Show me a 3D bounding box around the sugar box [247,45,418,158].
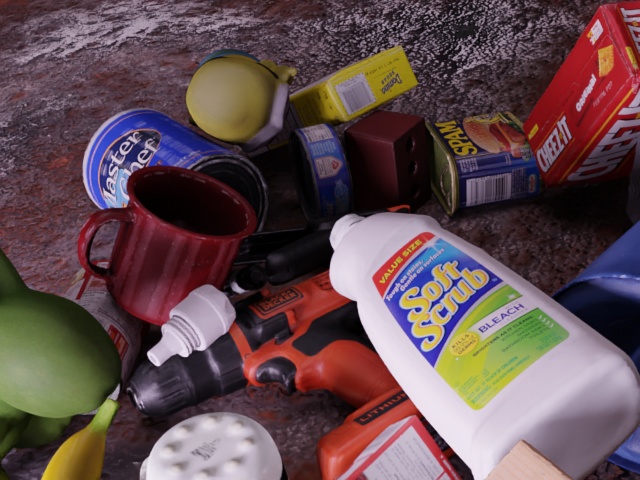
[{"bbox_3d":[0.001,-0.126,0.999,0.093,0.048,0.177,-30,7,-31],"label":"sugar box"}]

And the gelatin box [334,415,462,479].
[{"bbox_3d":[0.039,0.150,0.573,0.089,0.073,0.030,-36,-1,-37],"label":"gelatin box"}]

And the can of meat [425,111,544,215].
[{"bbox_3d":[0.140,-0.070,0.930,0.084,0.057,0.102,-9,31,-7],"label":"can of meat"}]

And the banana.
[{"bbox_3d":[-0.137,0.156,0.605,0.037,0.070,0.198,23,11,-20],"label":"banana"}]

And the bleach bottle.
[{"bbox_3d":[0.068,0.049,0.624,0.102,0.068,0.251,-35,35,-10],"label":"bleach bottle"}]

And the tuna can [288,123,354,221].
[{"bbox_3d":[0.001,-0.056,0.910,0.033,0.086,0.086,-13,31,-11],"label":"tuna can"}]

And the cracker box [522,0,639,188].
[{"bbox_3d":[0.291,-0.116,0.838,0.213,0.164,0.072,-8,65,-16],"label":"cracker box"}]

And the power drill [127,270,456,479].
[{"bbox_3d":[-0.012,0.095,0.690,0.184,0.057,0.188,-26,36,-22],"label":"power drill"}]

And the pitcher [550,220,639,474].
[{"bbox_3d":[0.238,0.033,0.681,0.149,0.145,0.242,27,40,27],"label":"pitcher"}]

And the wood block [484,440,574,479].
[{"bbox_3d":[0.139,0.188,0.440,0.091,0.090,0.206,-47,40,-6],"label":"wood block"}]

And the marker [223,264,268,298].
[{"bbox_3d":[-0.063,0.032,0.785,0.020,0.020,0.121,-21,0,-20],"label":"marker"}]

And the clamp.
[{"bbox_3d":[-0.006,0.001,0.849,0.171,0.039,0.120,-13,18,-38],"label":"clamp"}]

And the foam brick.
[{"bbox_3d":[0.060,-0.066,0.921,0.051,0.078,0.052,15,38,35],"label":"foam brick"}]

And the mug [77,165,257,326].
[{"bbox_3d":[-0.110,0.006,0.734,0.117,0.082,0.093,3,33,-36],"label":"mug"}]

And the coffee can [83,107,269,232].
[{"bbox_3d":[-0.124,-0.045,0.906,0.102,0.103,0.140,-26,35,-28],"label":"coffee can"}]

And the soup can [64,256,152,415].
[{"bbox_3d":[-0.159,0.067,0.762,0.068,0.068,0.102,-2,32,10],"label":"soup can"}]
